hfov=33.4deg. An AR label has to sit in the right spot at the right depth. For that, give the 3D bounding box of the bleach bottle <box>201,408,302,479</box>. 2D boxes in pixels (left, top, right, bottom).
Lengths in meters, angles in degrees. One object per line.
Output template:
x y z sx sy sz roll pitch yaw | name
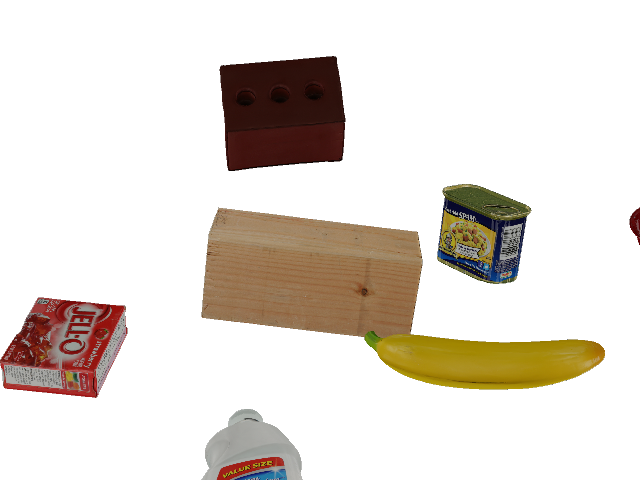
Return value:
-0.058 0.212 0.786 0.102 0.068 0.251 -4 28 -4 | bleach bottle

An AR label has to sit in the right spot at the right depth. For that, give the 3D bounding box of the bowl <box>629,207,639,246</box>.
0.412 0.010 1.146 0.162 0.055 0.162 -1 26 0 | bowl

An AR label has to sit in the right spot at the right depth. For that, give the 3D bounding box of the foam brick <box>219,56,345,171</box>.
-0.025 -0.083 0.697 0.078 0.053 0.051 -6 -25 -3 | foam brick

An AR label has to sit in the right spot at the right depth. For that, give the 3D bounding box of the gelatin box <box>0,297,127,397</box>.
-0.196 0.081 0.825 0.073 0.030 0.089 5 31 5 | gelatin box

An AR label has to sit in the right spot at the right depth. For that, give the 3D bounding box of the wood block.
-0.009 0.034 1.069 0.206 0.091 0.090 7 20 -1 | wood block

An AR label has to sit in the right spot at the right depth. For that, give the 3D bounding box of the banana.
0.131 0.093 0.859 0.198 0.037 0.069 5 28 7 | banana

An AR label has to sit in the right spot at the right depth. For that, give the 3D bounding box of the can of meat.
0.179 -0.007 1.188 0.057 0.084 0.102 -12 27 -37 | can of meat
